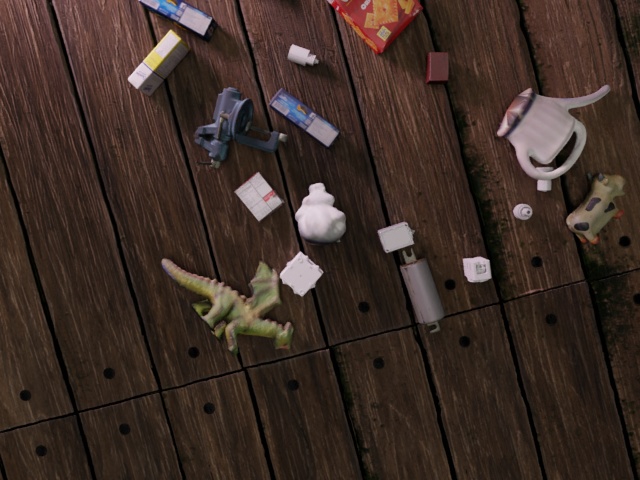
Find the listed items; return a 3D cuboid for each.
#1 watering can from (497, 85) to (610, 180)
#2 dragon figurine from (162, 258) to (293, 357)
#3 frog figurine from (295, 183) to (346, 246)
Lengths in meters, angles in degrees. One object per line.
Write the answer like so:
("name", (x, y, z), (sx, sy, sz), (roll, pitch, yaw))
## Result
("watering can", (0.621, -0.326, 1.382), (0.224, 0.103, 0.351), (34, 78, 1))
("dragon figurine", (-0.223, 0.155, 1.422), (0.245, 0.121, 0.409), (-37, 94, -15))
("frog figurine", (0.004, -0.070, 1.386), (0.137, 0.124, 0.157), (9, 106, 19))
